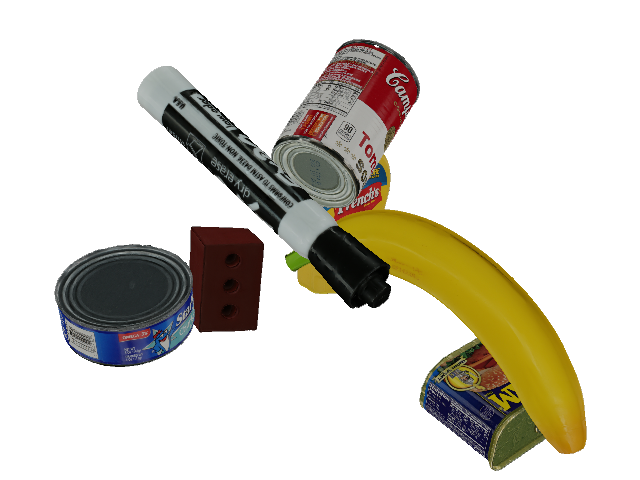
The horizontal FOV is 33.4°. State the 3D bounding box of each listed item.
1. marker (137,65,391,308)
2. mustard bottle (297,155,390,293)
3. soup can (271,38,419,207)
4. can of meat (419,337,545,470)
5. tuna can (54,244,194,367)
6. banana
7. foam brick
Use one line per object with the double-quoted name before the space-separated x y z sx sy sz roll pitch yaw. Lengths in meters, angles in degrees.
"marker" -0.020 -0.019 0.368 0.121 0.020 0.020 43 21 24
"mustard bottle" 0.026 -0.045 1.086 0.096 0.192 0.058 -7 19 -28
"soup can" 0.018 -0.081 0.741 0.068 0.102 0.068 23 -31 15
"can of meat" 0.144 0.125 0.866 0.101 0.057 0.084 -24 44 -34
"tuna can" -0.123 0.041 0.676 0.086 0.034 0.086 0 36 0
"banana" 0.077 0.037 0.600 0.198 0.070 0.037 34 20 13
"foam brick" -0.081 0.032 0.900 0.053 0.078 0.051 -1 15 -19
